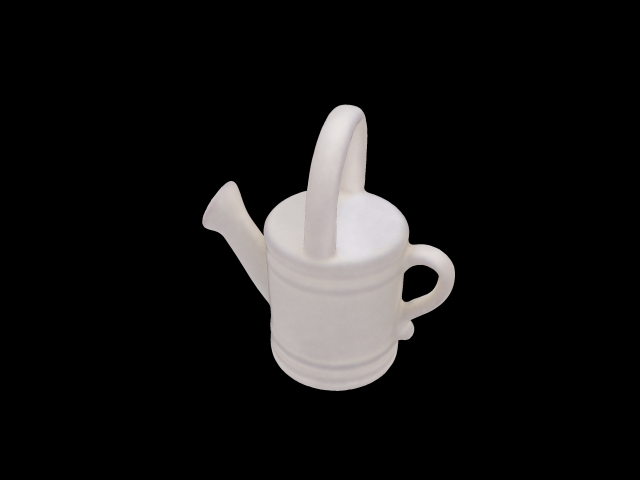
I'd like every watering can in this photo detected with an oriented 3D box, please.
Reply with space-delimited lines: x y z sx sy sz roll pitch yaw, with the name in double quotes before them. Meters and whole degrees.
"watering can" 0.003 0.003 0.398 0.173 0.194 0.101 -2 35 -2
